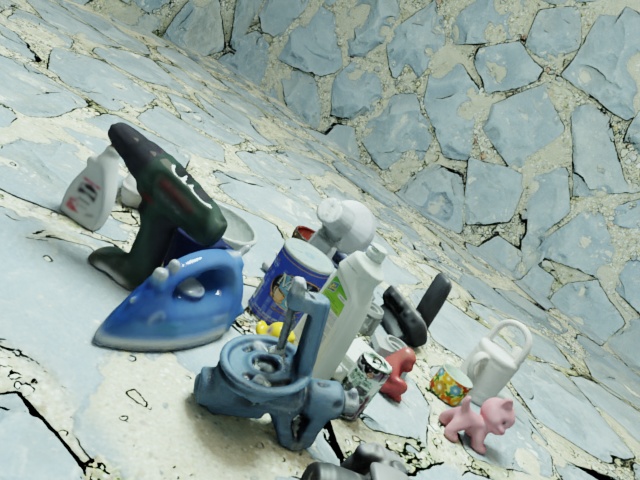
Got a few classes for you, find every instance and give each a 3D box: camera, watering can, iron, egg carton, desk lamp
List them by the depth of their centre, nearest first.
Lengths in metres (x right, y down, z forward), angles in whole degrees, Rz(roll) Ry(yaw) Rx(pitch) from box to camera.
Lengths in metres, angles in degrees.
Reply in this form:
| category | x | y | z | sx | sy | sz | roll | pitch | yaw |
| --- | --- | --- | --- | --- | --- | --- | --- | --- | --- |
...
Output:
| category | x | y | z | sx | sy | sz | roll | pitch | yaw |
| --- | --- | --- | --- | --- | --- | --- | --- | --- | --- |
| camera | 0.046 | 0.301 | 0.689 | 0.137 | 0.100 | 0.143 | 28 | 18 | -15 |
| iron | -0.195 | 0.070 | 0.823 | 0.118 | 0.141 | 0.259 | 38 | 18 | 18 |
| egg carton | -0.340 | -0.104 | 1.161 | 0.107 | 0.069 | 0.150 | 28 | 18 | -16 |
| desk lamp | 0.011 | 0.004 | 1.243 | 0.117 | 0.213 | 0.204 | 40 | 18 | 22 |
| watering can | 0.385 | 0.257 | 1.247 | 0.100 | 0.194 | 0.173 | 39 | 18 | 20 |

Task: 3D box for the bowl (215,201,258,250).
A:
| category | x | y | z | sx | sy | sz | roll | pitch | yaw |
| --- | --- | --- | --- | --- | --- | --- | --- | --- | --- |
| bowl | -0.210 | -0.013 | 1.133 | 0.168 | 0.074 | 0.167 | 30 | 17 | -10 |

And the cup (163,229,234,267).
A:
| category | x | y | z | sx | sy | sz | roll | pitch | yaw |
| --- | --- | --- | --- | --- | --- | --- | --- | --- | --- |
| cup | -0.216 | 0.025 | 0.987 | 0.118 | 0.095 | 0.091 | 27 | 18 | -17 |

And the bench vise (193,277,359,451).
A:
| category | x | y | z | sx | sy | sz | roll | pitch | yaw |
| --- | --- | --- | --- | --- | --- | --- | --- | --- | --- |
| bench vise | -0.031 | 0.155 | 0.748 | 0.208 | 0.219 | 0.121 | 20 | 21 | -35 |

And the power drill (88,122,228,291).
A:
| category | x | y | z | sx | sy | sz | roll | pitch | yaw |
| --- | --- | --- | --- | --- | --- | --- | --- | --- | --- |
| power drill | -0.264 | -0.036 | 0.875 | 0.229 | 0.208 | 0.076 | 34 | 17 | 2 |

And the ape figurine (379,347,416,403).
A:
| category | x | y | z | sx | sy | sz | roll | pitch | yaw |
| --- | --- | --- | --- | --- | --- | --- | --- | --- | --- |
| ape figurine | 0.142 | 0.237 | 1.047 | 0.076 | 0.092 | 0.078 | 34 | 17 | 5 |

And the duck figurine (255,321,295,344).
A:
| category | x | y | z | sx | sy | sz | roll | pitch | yaw |
| --- | --- | --- | --- | --- | --- | --- | --- | --- | --- |
| duck figurine | -0.068 | 0.169 | 0.871 | 0.104 | 0.086 | 0.078 | 38 | 18 | 16 |

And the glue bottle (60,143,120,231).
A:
| category | x | y | z | sx | sy | sz | roll | pitch | yaw |
| --- | --- | --- | --- | --- | --- | --- | --- | --- | --- |
| glue bottle | -0.362 | -0.104 | 0.946 | 0.078 | 0.173 | 0.037 | 33 | 17 | 0 |

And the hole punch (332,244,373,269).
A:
| category | x | y | z | sx | sy | sz | roll | pitch | yaw |
| --- | --- | --- | --- | --- | --- | --- | --- | --- | --- |
| hole punch | 0.077 | 0.032 | 1.492 | 0.108 | 0.091 | 0.101 | 39 | 18 | 19 |

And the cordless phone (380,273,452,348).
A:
| category | x | y | z | sx | sy | sz | roll | pitch | yaw |
| --- | --- | --- | --- | --- | --- | --- | --- | --- | --- |
| cordless phone | 0.220 | 0.136 | 1.302 | 0.094 | 0.185 | 0.147 | 17 | 23 | -41 |

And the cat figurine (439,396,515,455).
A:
| category | x | y | z | sx | sy | sz | roll | pitch | yaw |
| --- | --- | --- | --- | --- | --- | --- | --- | --- | --- |
| cat figurine | 0.301 | 0.323 | 1.050 | 0.128 | 0.117 | 0.067 | 27 | 18 | -19 |
